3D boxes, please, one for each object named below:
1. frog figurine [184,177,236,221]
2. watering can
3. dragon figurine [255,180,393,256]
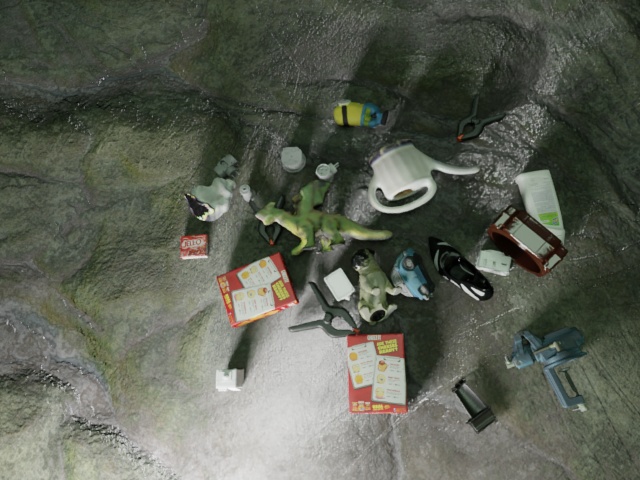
[{"bbox_3d":[-0.355,-0.142,1.706,0.138,0.120,0.163,19,42,21],"label":"frog figurine"},{"bbox_3d":[0.299,-0.220,1.614,0.347,0.103,0.227,-25,72,3],"label":"watering can"},{"bbox_3d":[0.005,-0.081,1.609,0.410,0.120,0.246,-9,72,1],"label":"dragon figurine"}]
